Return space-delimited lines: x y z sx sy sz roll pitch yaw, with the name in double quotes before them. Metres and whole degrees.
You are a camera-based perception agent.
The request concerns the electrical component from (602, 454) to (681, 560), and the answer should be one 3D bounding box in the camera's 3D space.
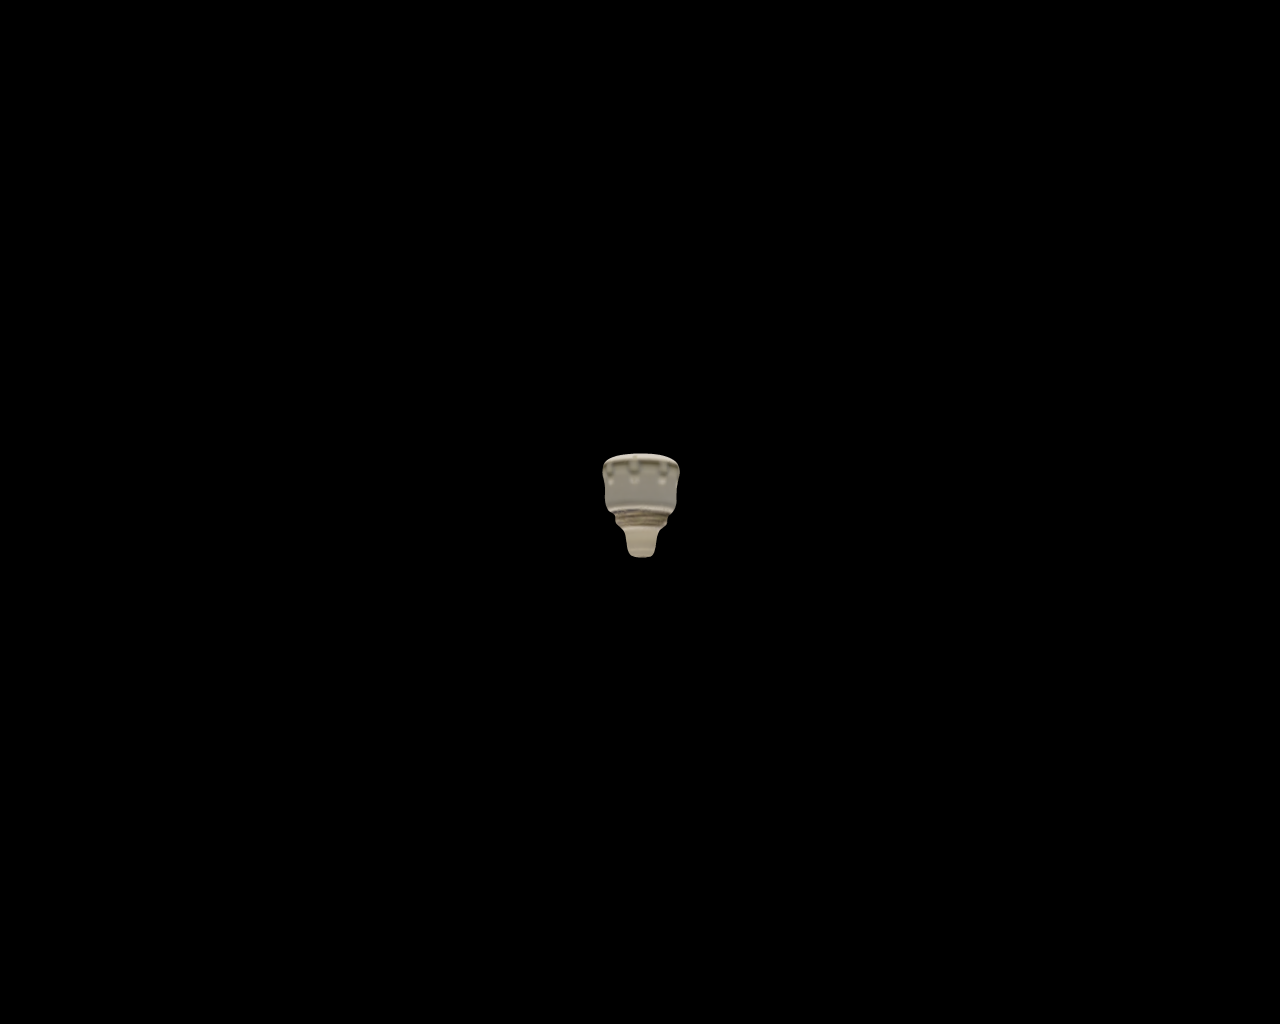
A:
"electrical component" 0.001 -0.003 0.650 0.048 0.062 0.048 0 -7 0
